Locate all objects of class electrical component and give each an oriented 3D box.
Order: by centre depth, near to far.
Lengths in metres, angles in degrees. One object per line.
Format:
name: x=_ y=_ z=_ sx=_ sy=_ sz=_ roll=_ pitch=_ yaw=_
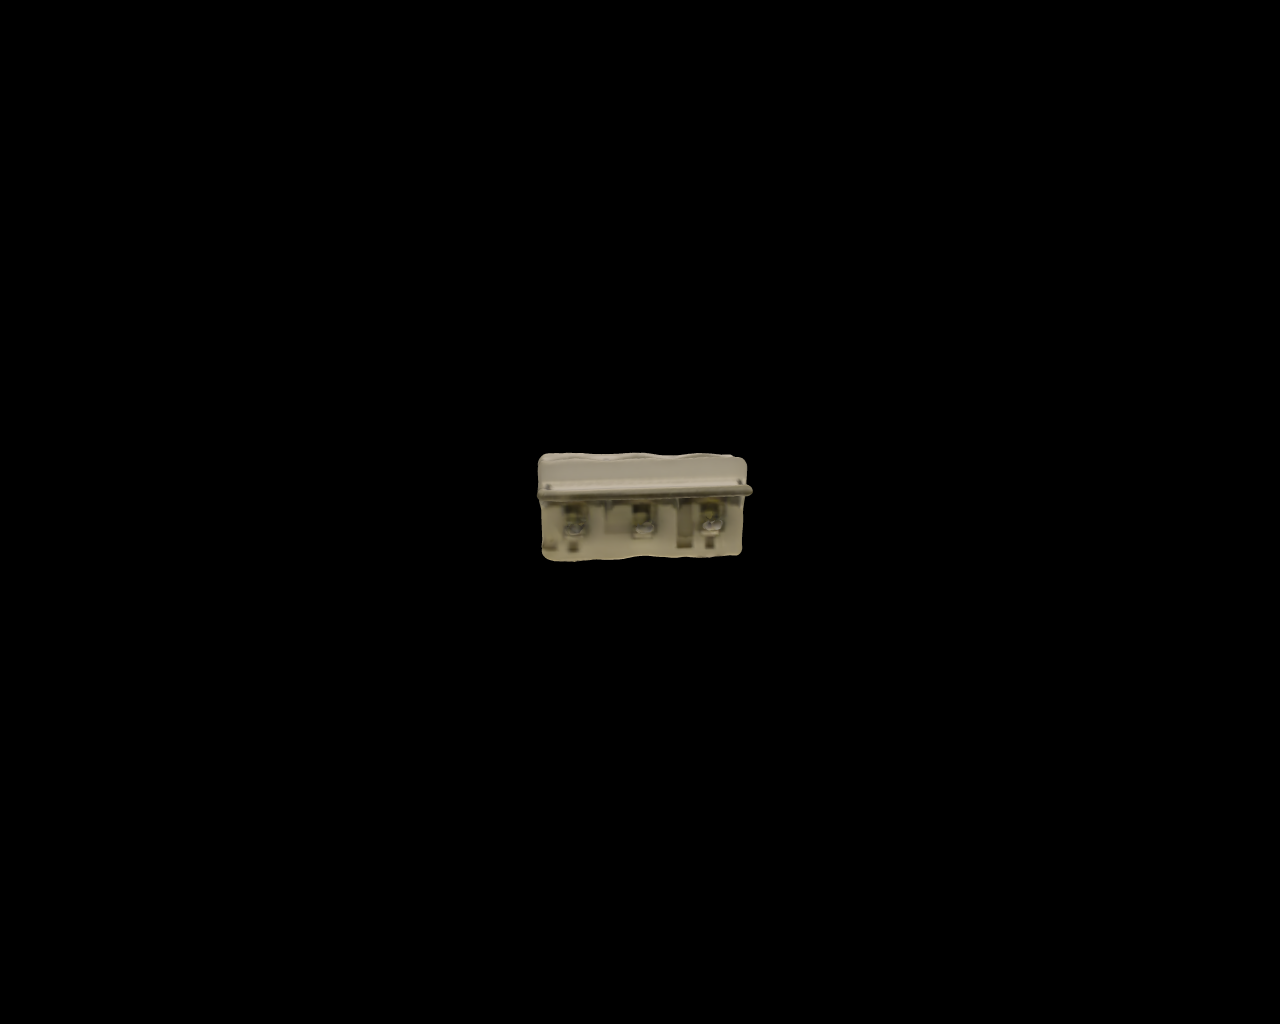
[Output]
electrical component: x=0.001 y=-0.003 z=0.650 sx=0.121 sy=0.063 sz=0.079 roll=-1 pitch=8 yaw=-5
